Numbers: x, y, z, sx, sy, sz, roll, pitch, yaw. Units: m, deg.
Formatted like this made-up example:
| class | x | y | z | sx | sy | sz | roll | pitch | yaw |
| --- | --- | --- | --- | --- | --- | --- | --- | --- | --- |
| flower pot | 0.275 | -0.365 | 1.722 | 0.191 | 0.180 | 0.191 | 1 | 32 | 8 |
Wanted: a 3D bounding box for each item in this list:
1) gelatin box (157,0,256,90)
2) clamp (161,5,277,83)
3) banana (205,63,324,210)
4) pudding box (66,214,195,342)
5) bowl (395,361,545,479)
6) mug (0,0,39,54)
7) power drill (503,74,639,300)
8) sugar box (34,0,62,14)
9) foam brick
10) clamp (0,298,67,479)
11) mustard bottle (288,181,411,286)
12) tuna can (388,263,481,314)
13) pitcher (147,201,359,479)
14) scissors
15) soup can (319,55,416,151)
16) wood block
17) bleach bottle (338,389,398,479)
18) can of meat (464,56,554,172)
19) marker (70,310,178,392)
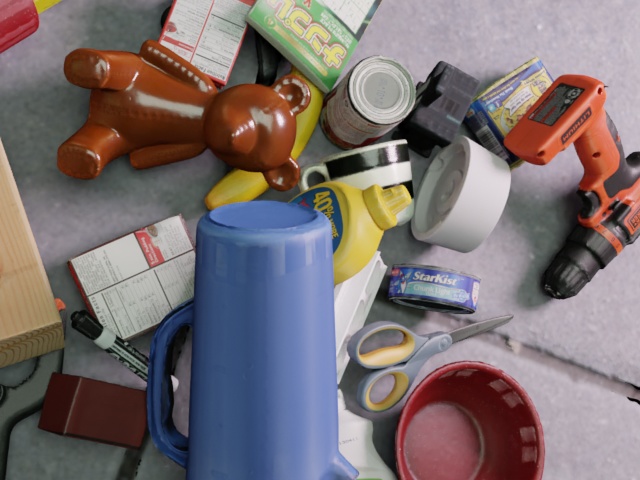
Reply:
| class | x | y | z | sx | sy | sz | roll | pitch | yaw |
| --- | --- | --- | --- | --- | --- | --- | --- | --- | --- |
| gelatin box | -0.108 | -0.195 | 0.998 | 0.073 | 0.030 | 0.089 | 21 | 86 | -10 |
| clamp | -0.078 | -0.250 | 1.038 | 0.120 | 0.039 | 0.171 | 19 | 80 | -16 |
| banana | -0.043 | -0.106 | 1.023 | 0.069 | 0.037 | 0.198 | 25 | 80 | -12 |
| pudding box | -0.161 | 0.037 | 0.972 | 0.113 | 0.039 | 0.090 | -24 | 91 | -14 |
| bowl | 0.130 | 0.196 | 1.005 | 0.161 | 0.055 | 0.162 | 4 | 79 | -23 |
| mug | -0.313 | -0.209 | 0.954 | 0.081 | 0.093 | 0.117 | -37 | 56 | -21 |
| power drill | 0.254 | -0.054 | 1.045 | 0.184 | 0.057 | 0.187 | -49 | 127 | -10 |
| sugar box | -0.277 | -0.308 | 0.992 | 0.093 | 0.048 | 0.176 | -36 | 93 | -14 |
| foam brick | -0.195 | 0.148 | 0.925 | 0.078 | 0.053 | 0.051 | 21 | 76 | -39 |
| clamp | -0.300 | 0.131 | 0.922 | 0.164 | 0.036 | 0.210 | 33 | 73 | -8 |
| mustard bottle | -0.006 | 0.001 | 0.951 | 0.192 | 0.058 | 0.096 | -26 | 50 | 16 |
| tuna can | 0.108 | 0.047 | 1.013 | 0.086 | 0.086 | 0.034 | 12 | 81 | -12 |
| pitcher | -0.056 | 0.095 | 0.880 | 0.149 | 0.145 | 0.243 | -7 | 108 | -24 |
| scissors | 0.106 | 0.116 | 1.022 | 0.201 | 0.016 | 0.096 | 4 | 102 | -36 |
| soup can | 0.044 | -0.129 | 1.016 | 0.068 | 0.102 | 0.068 | 2 | 80 | -14 |
| wood block | -0.291 | -0.001 | 0.900 | 0.090 | 0.090 | 0.206 | -17 | 75 | -17 |
| bleach bottle | 0.048 | 0.259 | 0.979 | 0.102 | 0.068 | 0.251 | -14 | 83 | -18 |
| can of meat | 0.202 | -0.125 | 1.079 | 0.102 | 0.057 | 0.084 | -33 | 89 | -17 |
| marker | -0.172 | 0.099 | 0.936 | 0.121 | 0.020 | 0.020 | 43 | 72 | -32 |
